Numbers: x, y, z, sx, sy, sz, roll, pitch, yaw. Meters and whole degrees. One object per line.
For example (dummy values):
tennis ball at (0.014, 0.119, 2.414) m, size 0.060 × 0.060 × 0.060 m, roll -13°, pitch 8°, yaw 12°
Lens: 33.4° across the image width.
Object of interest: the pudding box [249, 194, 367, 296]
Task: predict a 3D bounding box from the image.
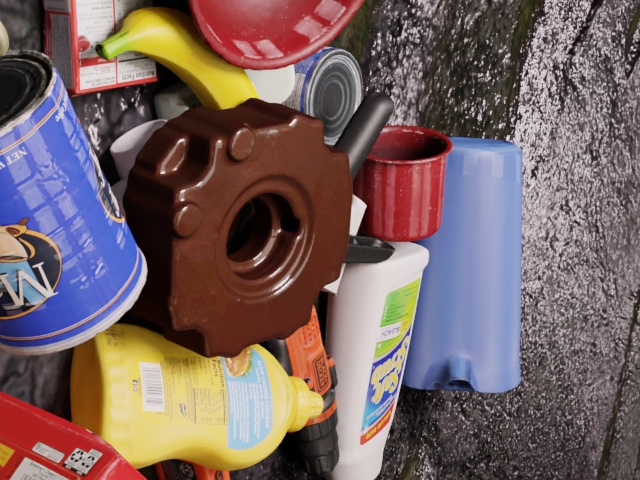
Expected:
pudding box at (-0.013, -0.010, 0.891) m, size 0.113 × 0.039 × 0.090 m, roll 29°, pitch 78°, yaw -52°

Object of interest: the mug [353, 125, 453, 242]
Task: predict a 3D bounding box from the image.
mug at (0.070, -0.055, 0.968) m, size 0.117 × 0.093 × 0.081 m, roll -93°, pitch -177°, yaw -64°

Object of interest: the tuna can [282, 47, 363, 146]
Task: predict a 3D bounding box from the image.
tuna can at (0.000, -0.117, 0.880) m, size 0.085 × 0.034 × 0.086 m, roll -23°, pitch 119°, yaw -51°

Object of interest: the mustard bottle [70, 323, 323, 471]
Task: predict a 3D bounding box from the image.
mustard bottle at (-0.077, 0.113, 0.753) m, size 0.191 × 0.058 × 0.096 m, roll 9°, pitch 61°, yaw -36°

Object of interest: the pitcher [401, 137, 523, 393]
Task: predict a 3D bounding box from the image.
pitcher at (0.137, 0.021, 1.060) m, size 0.144 × 0.149 × 0.243 m, roll -5°, pitch 102°, yaw -40°

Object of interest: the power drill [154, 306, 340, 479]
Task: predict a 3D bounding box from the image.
power drill at (-0.051, 0.161, 0.876) m, size 0.187 × 0.057 × 0.184 m, roll -42°, pitch 129°, yaw -45°

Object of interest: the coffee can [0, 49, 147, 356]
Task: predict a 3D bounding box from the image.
coffee can at (-0.169, -0.020, 0.597) m, size 0.102 × 0.103 × 0.140 m, roll -50°, pitch 138°, yaw -35°

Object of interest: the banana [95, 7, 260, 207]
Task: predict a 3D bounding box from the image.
banana at (-0.076, -0.096, 0.715) m, size 0.069 × 0.037 × 0.197 m, roll -57°, pitch 138°, yaw -11°

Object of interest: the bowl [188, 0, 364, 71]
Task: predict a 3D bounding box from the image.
bowl at (-0.032, -0.193, 0.682) m, size 0.161 × 0.055 × 0.162 m, roll -27°, pitch 137°, yaw -29°

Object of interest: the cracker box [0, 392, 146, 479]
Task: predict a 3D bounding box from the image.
cracker box at (-0.142, 0.176, 0.646) m, size 0.072 × 0.164 × 0.213 m, roll -58°, pitch 142°, yaw -24°

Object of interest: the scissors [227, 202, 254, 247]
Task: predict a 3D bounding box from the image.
scissors at (-0.049, -0.055, 0.805) m, size 0.201 × 0.016 × 0.096 m, roll -39°, pitch 124°, yaw -26°

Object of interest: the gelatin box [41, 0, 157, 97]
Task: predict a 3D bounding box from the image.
gelatin box at (-0.139, -0.139, 0.671) m, size 0.073 × 0.030 × 0.089 m, roll -23°, pitch 120°, yaw -53°

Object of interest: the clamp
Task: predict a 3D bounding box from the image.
clamp at (-0.005, 0.001, 0.836) m, size 0.209 × 0.036 × 0.164 m, roll -42°, pitch 142°, yaw -29°

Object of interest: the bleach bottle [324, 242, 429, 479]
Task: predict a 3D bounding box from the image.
bleach bottle at (0.043, 0.129, 1.000) m, size 0.102 × 0.068 × 0.251 m, roll -17°, pitch 117°, yaw -55°
